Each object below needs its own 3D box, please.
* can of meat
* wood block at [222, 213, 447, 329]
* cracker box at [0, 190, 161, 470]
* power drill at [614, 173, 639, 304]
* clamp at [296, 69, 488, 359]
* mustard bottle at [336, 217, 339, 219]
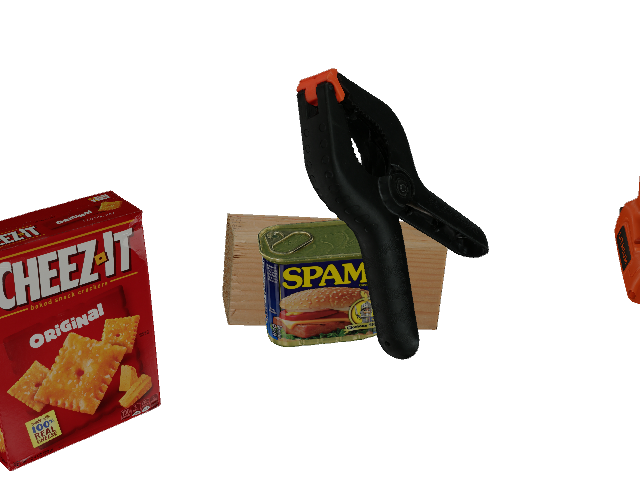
[{"bbox_3d":[0.003,0.034,0.852,0.102,0.084,0.057,-5,29,-6],"label":"can of meat"},{"bbox_3d":[0.010,0.031,1.057,0.206,0.091,0.090,3,16,-10],"label":"wood block"},{"bbox_3d":[-0.236,0.081,0.976,0.163,0.214,0.072,-19,30,-34],"label":"cracker box"},{"bbox_3d":[0.250,-0.046,0.743,0.057,0.188,0.184,4,38,8],"label":"power drill"},{"bbox_3d":[0.034,-0.017,0.633,0.039,0.171,0.120,-21,29,40],"label":"clamp"},{"bbox_3d":[0.040,0.029,1.412,0.096,0.192,0.058,-4,26,-16],"label":"mustard bottle"}]
